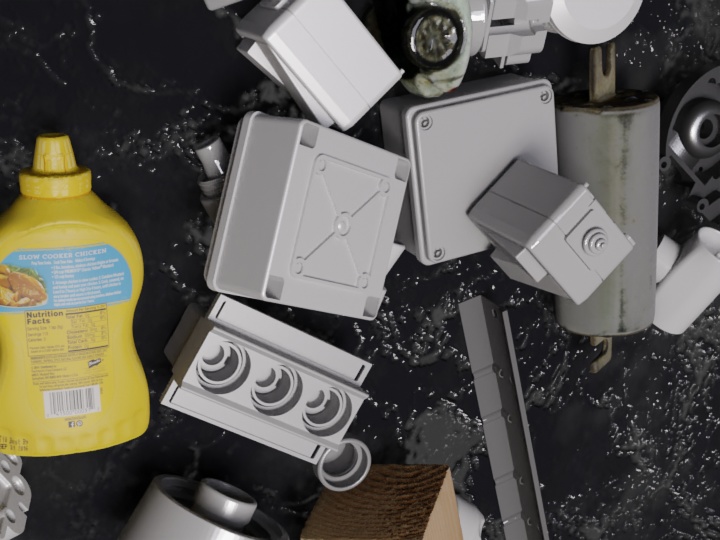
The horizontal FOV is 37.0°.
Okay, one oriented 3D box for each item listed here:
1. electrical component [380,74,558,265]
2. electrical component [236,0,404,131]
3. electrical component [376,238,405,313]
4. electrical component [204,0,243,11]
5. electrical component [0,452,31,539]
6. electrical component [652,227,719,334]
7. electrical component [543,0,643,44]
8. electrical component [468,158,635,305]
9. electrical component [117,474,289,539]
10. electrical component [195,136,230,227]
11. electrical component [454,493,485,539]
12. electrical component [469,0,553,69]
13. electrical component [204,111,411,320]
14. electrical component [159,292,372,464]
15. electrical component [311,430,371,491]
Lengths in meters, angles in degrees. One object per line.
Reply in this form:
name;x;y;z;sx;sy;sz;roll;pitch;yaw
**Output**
electrical component;0.076;-0.071;0.735;0.109;0.056;0.108;-15;112;-19
electrical component;-0.032;-0.137;0.662;0.061;0.062;0.096;-46;119;-5
electrical component;0.000;0.000;0.730;0.045;0.045;0.055;19;99;-28
electrical component;-0.084;-0.184;0.622;0.076;0.083;0.047;-13;118;22
electrical component;-0.243;0.144;0.655;0.057;0.078;0.058;-28;118;7
electrical component;0.241;-0.001;0.831;0.079;0.043;0.077;35;127;4
electrical component;0.149;-0.196;0.729;0.080;0.051;0.080;-8;110;-22
electrical component;0.121;-0.021;0.681;0.061;0.096;0.062;-47;118;-3
electrical component;-0.099;0.173;0.710;0.108;0.108;0.060;26;89;-29
electrical component;-0.082;-0.054;0.677;0.043;0.043;0.062;-33;116;-11
electrical component;0.061;0.188;0.820;0.062;0.043;0.043;34;91;-28
electrical component;0.087;-0.171;0.704;0.057;0.058;0.078;-9;136;-15
electrical component;-0.030;-0.031;0.658;0.109;0.056;0.108;14;89;-50
electrical component;-0.064;0.069;0.713;0.121;0.063;0.078;27;94;-29
electrical component;-0.019;0.129;0.762;0.040;0.046;0.040;-7;109;-22
